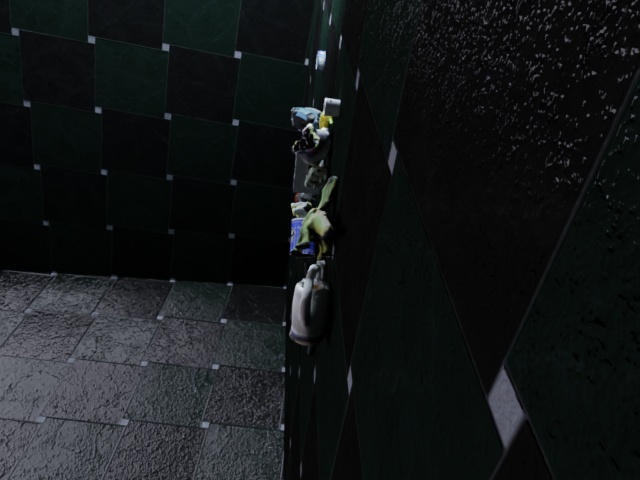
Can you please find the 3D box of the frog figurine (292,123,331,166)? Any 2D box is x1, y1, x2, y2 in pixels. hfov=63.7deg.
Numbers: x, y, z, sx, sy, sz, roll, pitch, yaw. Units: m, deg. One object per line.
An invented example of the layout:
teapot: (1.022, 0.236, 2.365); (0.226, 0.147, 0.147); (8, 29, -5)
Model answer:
frog figurine: (-0.004, -0.320, 1.780); (0.159, 0.123, 0.137); (14, -88, -60)

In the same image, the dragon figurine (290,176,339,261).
dragon figurine: (0.005, -0.075, 1.480); (0.405, 0.122, 0.246); (136, 147, -69)

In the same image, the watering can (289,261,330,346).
watering can: (-0.020, 0.176, 1.512); (0.349, 0.104, 0.223); (-43, -40, -80)
